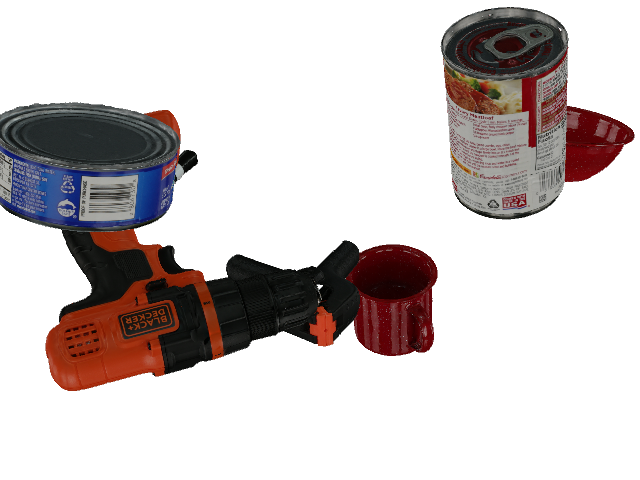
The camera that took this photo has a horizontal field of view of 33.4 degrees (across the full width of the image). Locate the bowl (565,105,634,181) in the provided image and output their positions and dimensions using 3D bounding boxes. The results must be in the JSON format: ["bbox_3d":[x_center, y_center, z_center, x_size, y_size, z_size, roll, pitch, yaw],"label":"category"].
[{"bbox_3d":[0.253,-0.104,1.157,0.162,0.055,0.162,6,22,-3],"label":"bowl"}]

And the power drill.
[{"bbox_3d":[-0.110,0.001,0.737,0.184,0.188,0.057,-14,-30,-14],"label":"power drill"}]

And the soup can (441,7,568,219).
[{"bbox_3d":[0.106,-0.071,0.607,0.068,0.102,0.068,-6,42,5],"label":"soup can"}]

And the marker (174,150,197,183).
[{"bbox_3d":[-0.160,-0.054,1.061,0.020,0.020,0.121,0,35,37],"label":"marker"}]

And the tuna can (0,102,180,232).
[{"bbox_3d":[-0.110,-0.035,0.500,0.086,0.034,0.086,8,23,-4],"label":"tuna can"}]

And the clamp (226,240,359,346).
[{"bbox_3d":[-0.022,0.042,0.899,0.120,0.039,0.171,-10,18,2],"label":"clamp"}]

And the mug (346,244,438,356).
[{"bbox_3d":[0.080,0.070,1.088,0.093,0.081,0.117,-23,41,-22],"label":"mug"}]
